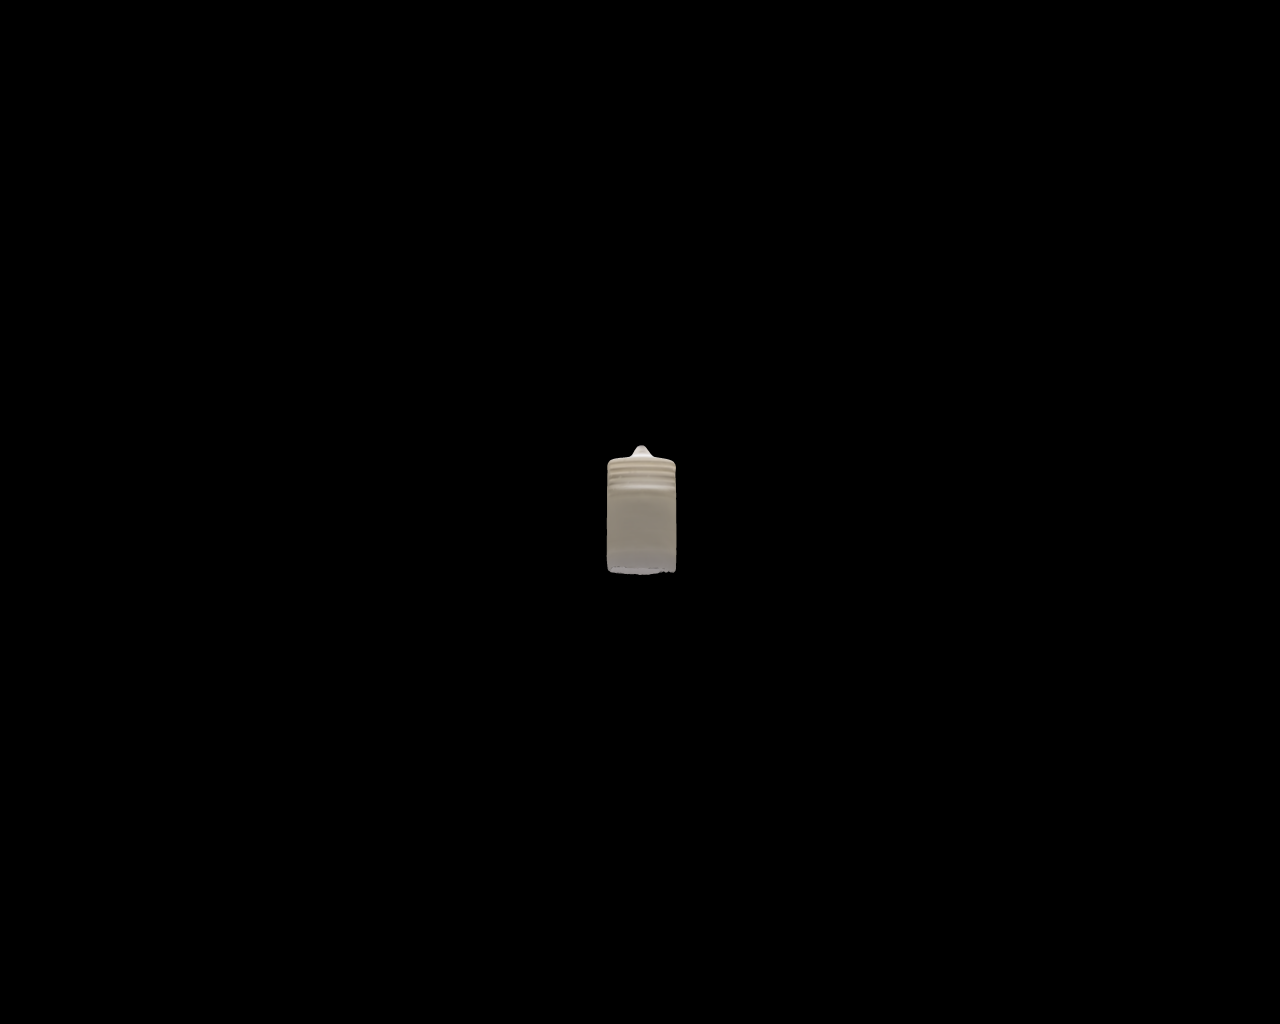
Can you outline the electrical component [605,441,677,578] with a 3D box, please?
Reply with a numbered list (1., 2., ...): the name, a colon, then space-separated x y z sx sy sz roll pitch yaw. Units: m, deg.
1. electrical component: 0.001 -0.003 0.650 0.043 0.081 0.043 0 -9 0
